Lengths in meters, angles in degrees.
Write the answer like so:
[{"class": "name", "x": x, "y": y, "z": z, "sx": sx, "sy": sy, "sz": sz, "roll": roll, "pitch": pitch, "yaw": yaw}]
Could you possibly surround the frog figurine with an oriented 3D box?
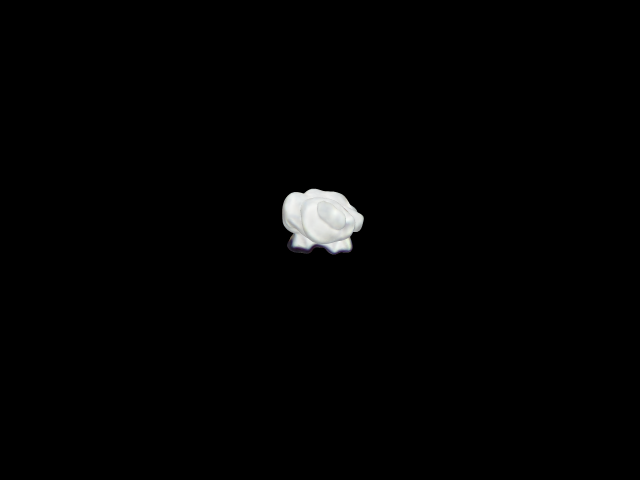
[{"class": "frog figurine", "x": 0.003, "y": -0.043, "z": 0.850, "sx": 0.138, "sy": 0.125, "sz": 0.156, "roll": 21, "pitch": -22, "yaw": 9}]
